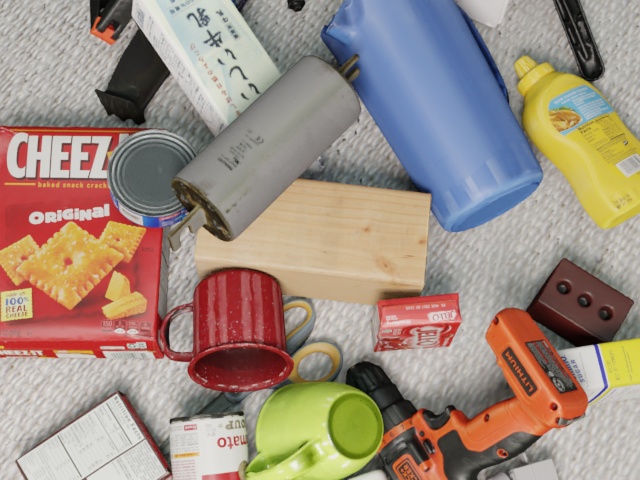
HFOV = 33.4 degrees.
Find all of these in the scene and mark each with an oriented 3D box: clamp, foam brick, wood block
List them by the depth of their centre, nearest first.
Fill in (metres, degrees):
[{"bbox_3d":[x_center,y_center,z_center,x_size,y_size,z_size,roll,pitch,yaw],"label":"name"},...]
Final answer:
[{"bbox_3d":[-0.006,0.001,0.992,0.206,0.091,0.090,6,70,1],"label":"wood block"},{"bbox_3d":[0.241,0.063,0.996,0.078,0.051,0.053,32,72,10],"label":"foam brick"},{"bbox_3d":[-0.189,-0.285,1.088,0.039,0.120,0.171,20,71,-35],"label":"clamp"},{"bbox_3d":[0.242,-0.272,1.091,0.036,0.164,0.210,-20,48,14],"label":"clamp"}]

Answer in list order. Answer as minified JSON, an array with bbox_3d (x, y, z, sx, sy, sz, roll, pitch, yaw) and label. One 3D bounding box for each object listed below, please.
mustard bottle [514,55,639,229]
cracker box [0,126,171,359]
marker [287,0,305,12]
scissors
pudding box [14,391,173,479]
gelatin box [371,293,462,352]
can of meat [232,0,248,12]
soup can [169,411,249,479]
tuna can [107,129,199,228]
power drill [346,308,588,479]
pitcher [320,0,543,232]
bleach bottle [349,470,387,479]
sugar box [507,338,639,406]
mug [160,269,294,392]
[{"bbox_3d":[0.255,-0.106,1.049,0.096,0.058,0.192,-26,72,-29],"label":"mustard bottle"},{"bbox_3d":[-0.224,0.001,0.997,0.164,0.072,0.213,1,70,-2],"label":"cracker box"},{"bbox_3d":[-0.036,-0.296,1.132,0.020,0.020,0.121,-11,72,-5],"label":"marker"},{"bbox_3d":[-0.057,0.145,0.979,0.096,0.016,0.201,33,73,12],"label":"scissors"},{"bbox_3d":[-0.198,0.201,0.942,0.113,0.039,0.090,-33,74,-7],"label":"pudding box"},{"bbox_3d":[0.086,0.077,0.968,0.073,0.089,0.030,-4,71,-3],"label":"gelatin box"},{"bbox_3d":[-0.109,-0.287,1.108,0.102,0.057,0.084,29,75,9],"label":"can of meat"},{"bbox_3d":[-0.094,0.203,0.924,0.068,0.068,0.102,-5,80,-3],"label":"soup can"},{"bbox_3d":[-0.149,-0.055,0.965,0.086,0.034,0.086,2,69,-6],"label":"tuna can"},{"bbox_3d":[0.120,0.142,0.914,0.188,0.057,0.184,-48,65,30],"label":"power drill"},{"bbox_3d":[0.119,-0.136,1.032,0.149,0.145,0.243,-28,77,2],"label":"pitcher"},{"bbox_3d":[0.054,0.328,0.895,0.102,0.068,0.251,-19,75,-6],"label":"bleach bottle"},{"bbox_3d":[0.264,0.118,0.956,0.176,0.093,0.048,-6,70,-4],"label":"sugar box"},{"bbox_3d":[-0.084,0.080,0.949,0.117,0.093,0.081,-4,57,-1],"label":"mug"}]
